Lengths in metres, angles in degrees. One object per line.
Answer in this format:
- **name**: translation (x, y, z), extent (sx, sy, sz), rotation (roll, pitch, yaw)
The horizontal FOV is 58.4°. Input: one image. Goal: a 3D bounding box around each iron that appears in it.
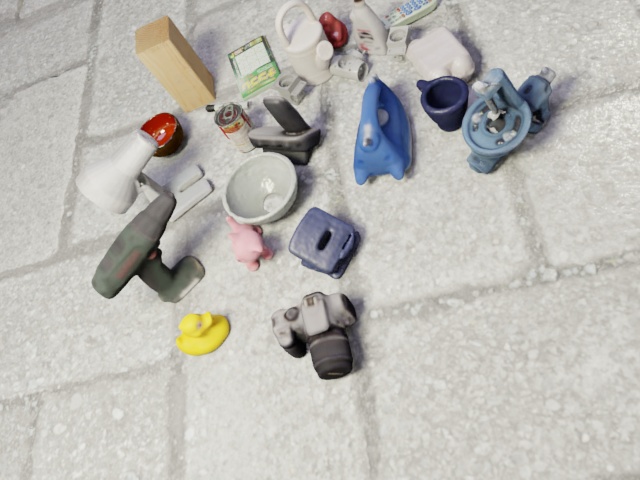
- **iron**: translation (0.112, -0.243, 1.135), extent (0.118, 0.142, 0.258), rotation (-6, 61, 19)

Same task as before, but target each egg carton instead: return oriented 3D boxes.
- **egg carton**: translation (0.250, -0.375, 1.192), extent (0.107, 0.070, 0.150), rotation (-30, 56, 5)

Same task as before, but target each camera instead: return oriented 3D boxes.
- **camera**: translation (-0.006, 0.170, 0.986), extent (0.143, 0.101, 0.136), rotation (-21, 58, 11)

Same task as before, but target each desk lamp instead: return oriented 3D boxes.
- **desk lamp**: translation (-0.378, -0.130, 1.230), extent (0.203, 0.214, 0.117), rotation (-38, 56, -1)

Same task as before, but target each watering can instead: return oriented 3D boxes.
- **watering can**: translation (-0.030, -0.443, 1.267), extent (0.172, 0.195, 0.101), rotation (19, 72, 29)

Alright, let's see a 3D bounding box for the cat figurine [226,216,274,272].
- **cat figurine**: translation (-0.147, 0.002, 1.123), extent (0.067, 0.118, 0.127), rotation (-36, 56, 1)

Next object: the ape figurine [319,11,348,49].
- **ape figurine**: translation (0.023, -0.491, 1.333), extent (0.076, 0.092, 0.077), rotation (-36, 56, 1)

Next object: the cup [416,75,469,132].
- **cup**: translation (0.239, -0.263, 1.122), extent (0.092, 0.095, 0.117), rotation (-46, 56, -6)

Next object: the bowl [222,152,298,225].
- **bowl**: translation (-0.113, -0.095, 1.187), extent (0.167, 0.075, 0.167), rotation (-10, 60, 17)

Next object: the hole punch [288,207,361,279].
- **hole punch**: translation (0.010, 0.004, 1.074), extent (0.100, 0.091, 0.109), rotation (20, 72, 30)

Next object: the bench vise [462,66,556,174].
- **bench vise**: translation (0.321, -0.245, 1.003), extent (0.121, 0.220, 0.207), rotation (22, 73, 30)

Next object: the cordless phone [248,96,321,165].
- **cordless phone**: translation (-0.092, -0.244, 1.192), extent (0.147, 0.185, 0.094), rotation (4, 65, 24)

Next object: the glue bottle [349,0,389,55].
- **glue bottle**: translation (0.099, -0.476, 1.245), extent (0.078, 0.174, 0.037), rotation (13, 69, 28)

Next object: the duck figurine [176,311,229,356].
- **duck figurine**: translation (-0.235, 0.171, 1.088), extent (0.104, 0.086, 0.077), rotation (-30, 56, 5)

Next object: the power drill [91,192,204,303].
- **power drill**: translation (-0.321, 0.035, 1.122), extent (0.230, 0.209, 0.075), rotation (-46, 56, -6)
